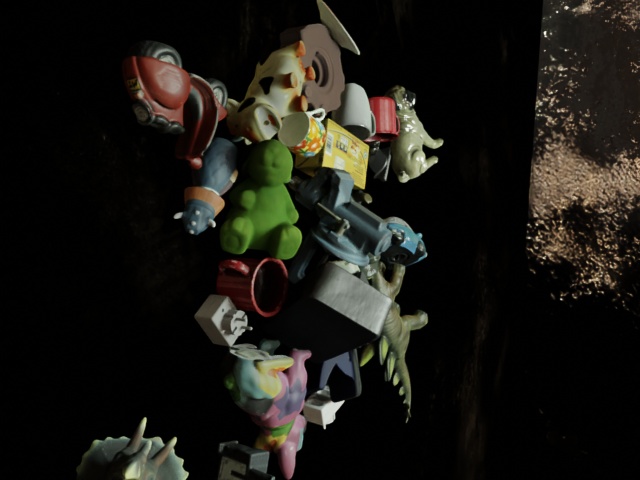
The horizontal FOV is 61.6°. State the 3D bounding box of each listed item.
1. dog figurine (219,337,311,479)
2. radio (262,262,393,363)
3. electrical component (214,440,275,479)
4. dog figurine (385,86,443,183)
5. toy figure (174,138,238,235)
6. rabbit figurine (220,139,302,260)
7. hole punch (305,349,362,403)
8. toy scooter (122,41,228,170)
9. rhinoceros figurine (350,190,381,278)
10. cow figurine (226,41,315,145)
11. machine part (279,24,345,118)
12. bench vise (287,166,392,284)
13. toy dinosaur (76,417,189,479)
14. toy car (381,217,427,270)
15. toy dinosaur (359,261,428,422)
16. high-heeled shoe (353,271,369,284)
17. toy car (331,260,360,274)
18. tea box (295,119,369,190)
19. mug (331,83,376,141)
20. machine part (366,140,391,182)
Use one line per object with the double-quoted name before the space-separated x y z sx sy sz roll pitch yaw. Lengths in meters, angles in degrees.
"dog figurine" -0.086 0.280 0.877 0.191 0.109 0.219 0 94 -58
"radio" 0.003 0.125 0.882 0.131 0.229 0.073 34 56 -10
"electrical component" -0.109 0.360 0.830 0.047 0.119 0.075 22 70 -55
"dog figurine" 0.196 -0.258 1.310 0.190 0.121 0.172 48 47 -30
"toy figure" -0.161 -0.074 0.778 0.057 0.064 0.154 56 45 -60
"rabbit figurine" -0.076 -0.077 0.822 0.159 0.121 0.170 -92 -164 -60
"hole punch" 0.011 0.242 1.012 0.092 0.142 0.116 7 63 -23
"toy scooter" -0.190 -0.171 0.719 0.183 0.075 0.135 16 77 -61
"rhinoceros figurine" 0.077 -0.010 1.118 0.073 0.112 0.190 -25 100 -31
"cow figurine" -0.085 -0.227 0.855 0.085 0.127 0.195 58 32 -42
"machine part" -0.014 -0.313 1.001 0.179 0.056 0.179 -1 91 -58
"bench vise" 0.002 -0.004 0.965 0.240 0.224 0.129 -60 170 16
"toy dinosaur" -0.213 0.394 0.683 0.192 0.131 0.404 -51 139 -42
"toy car" 0.177 -0.001 1.288 0.161 0.109 0.103 32 41 -41
"toy dinosaur" 0.159 0.217 1.262 0.198 0.105 0.470 -45 119 -37
"high-heeled shoe" 0.033 0.129 0.978 0.248 0.145 0.086 55 11 -69
"toy car" 0.058 0.134 1.115 0.056 0.074 0.201 -68 148 -66
"tea box" 0.027 -0.165 1.060 0.169 0.068 0.098 22 74 -57
"mug" 0.074 -0.263 1.110 0.109 0.081 0.107 9 73 -33
"machine part" 0.136 -0.189 1.252 0.138 0.039 0.084 26 78 -65
